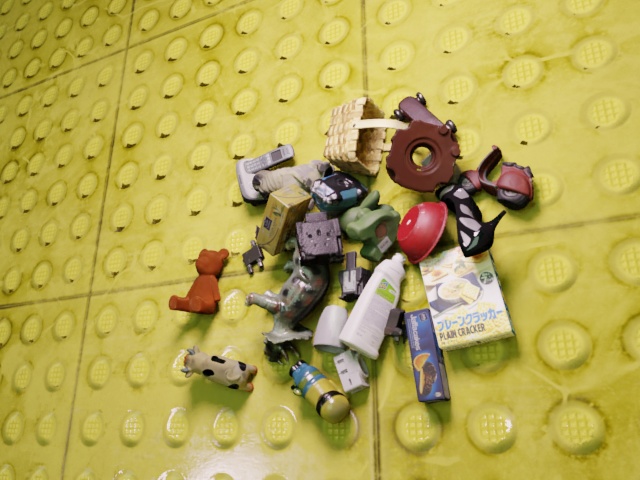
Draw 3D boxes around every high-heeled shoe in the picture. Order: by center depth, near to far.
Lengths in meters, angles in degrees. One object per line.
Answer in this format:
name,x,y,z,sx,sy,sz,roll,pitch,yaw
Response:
high-heeled shoe,0.311,-0.042,1.227,0.145,0.086,0.249,-43,31,-9

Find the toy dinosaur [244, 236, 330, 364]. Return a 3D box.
toy dinosaur,-0.048,0.127,1.374,0.192,0.131,0.404,31,84,21

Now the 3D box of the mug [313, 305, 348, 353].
mug,0.027,0.220,1.327,0.109,0.081,0.107,-29,43,59

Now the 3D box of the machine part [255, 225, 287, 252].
machine part,-0.121,-0.010,1.503,0.139,0.039,0.084,4,79,27

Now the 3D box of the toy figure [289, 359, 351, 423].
toy figure,-0.006,0.361,1.278,0.180,0.089,0.082,41,101,30

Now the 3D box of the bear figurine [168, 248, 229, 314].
bear figurine,-0.333,0.110,1.519,0.120,0.132,0.195,3,80,26

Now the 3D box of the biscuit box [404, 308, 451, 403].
biscuit box,0.240,0.258,1.204,0.063,0.059,0.202,-16,65,22

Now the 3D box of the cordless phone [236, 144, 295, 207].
cordless phone,-0.145,-0.189,1.557,0.184,0.088,0.147,-24,63,14

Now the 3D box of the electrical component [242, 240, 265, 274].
electrical component,-0.192,0.047,1.527,0.063,0.021,0.094,-30,61,15

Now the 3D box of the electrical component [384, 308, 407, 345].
electrical component,0.180,0.199,1.238,0.045,0.102,0.078,17,89,23

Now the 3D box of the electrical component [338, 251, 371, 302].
electrical component,0.085,0.092,1.345,0.075,0.047,0.119,-16,62,34

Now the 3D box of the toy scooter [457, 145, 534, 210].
toy scooter,0.422,-0.152,1.253,0.184,0.075,0.135,23,82,36

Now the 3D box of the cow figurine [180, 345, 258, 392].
cow figurine,-0.276,0.336,1.405,0.195,0.127,0.085,10,74,28

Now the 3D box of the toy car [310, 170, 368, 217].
toy car,0.042,-0.110,1.409,0.109,0.161,0.102,39,131,24

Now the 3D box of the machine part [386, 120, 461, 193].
machine part,0.241,-0.196,1.266,0.179,0.056,0.179,1,97,7

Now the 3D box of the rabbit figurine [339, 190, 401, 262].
rabbit figurine,0.112,-0.049,1.349,0.159,0.121,0.170,-51,33,-9

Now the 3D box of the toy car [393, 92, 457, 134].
toy car,0.273,-0.305,1.396,0.089,0.053,0.202,-36,55,-1

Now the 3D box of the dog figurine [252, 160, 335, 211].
dog figurine,-0.073,-0.173,1.481,0.191,0.172,0.121,18,122,30

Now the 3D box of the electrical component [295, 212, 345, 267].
electrical component,-0.003,-0.004,1.345,0.115,0.058,0.134,-7,64,-7

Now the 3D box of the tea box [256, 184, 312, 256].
tea box,-0.095,-0.051,1.386,0.068,0.098,0.169,37,128,21
